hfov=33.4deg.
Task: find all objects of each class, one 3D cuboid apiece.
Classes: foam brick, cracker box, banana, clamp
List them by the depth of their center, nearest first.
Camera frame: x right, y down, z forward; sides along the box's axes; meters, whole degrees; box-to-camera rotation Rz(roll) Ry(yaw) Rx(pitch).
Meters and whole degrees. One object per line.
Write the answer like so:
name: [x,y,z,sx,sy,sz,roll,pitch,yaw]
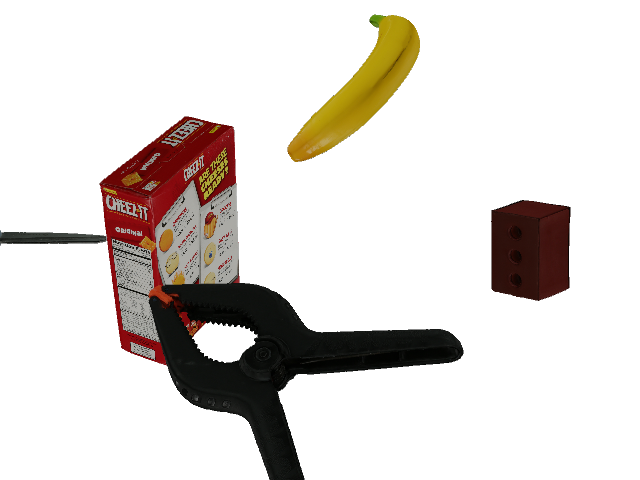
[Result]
clamp: [-0.024,0.078,0.698,0.210,0.164,0.036,35,-24,30]
banana: [0.040,-0.135,0.906,0.070,0.037,0.197,-16,32,45]
foam brick: [0.187,0.008,0.953,0.053,0.078,0.051,12,22,43]
cracker box: [-0.156,-0.002,1.144,0.072,0.214,0.164,15,36,21]

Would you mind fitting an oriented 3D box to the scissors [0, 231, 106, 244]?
scissors: [-0.287,0.004,0.876,0.202,0.016,0.096,7,24,6]
